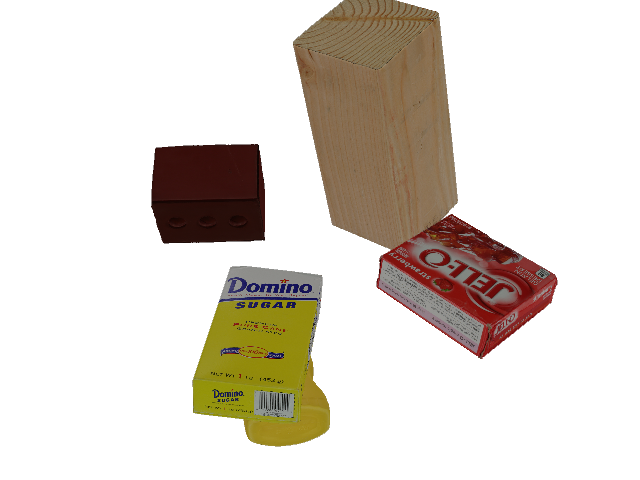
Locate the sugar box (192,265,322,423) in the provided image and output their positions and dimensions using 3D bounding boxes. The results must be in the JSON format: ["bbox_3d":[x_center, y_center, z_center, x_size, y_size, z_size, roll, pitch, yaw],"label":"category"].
[{"bbox_3d":[-0.053,0.089,0.965,0.093,0.048,0.176,6,35,3],"label":"sugar box"}]

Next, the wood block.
[{"bbox_3d":[0.054,-0.100,0.935,0.091,0.206,0.090,24,54,33],"label":"wood block"}]

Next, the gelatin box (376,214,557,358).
[{"bbox_3d":[0.092,0.026,0.676,0.089,0.030,0.073,34,45,31],"label":"gelatin box"}]

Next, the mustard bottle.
[{"bbox_3d":[-0.054,0.162,1.261,0.096,0.058,0.192,-8,30,-9],"label":"mustard bottle"}]

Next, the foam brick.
[{"bbox_3d":[-0.080,-0.034,0.771,0.078,0.051,0.053,-2,-32,2],"label":"foam brick"}]
